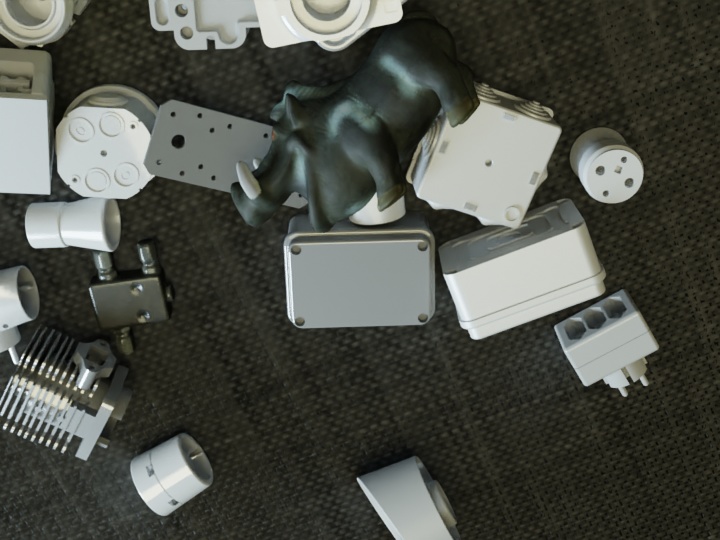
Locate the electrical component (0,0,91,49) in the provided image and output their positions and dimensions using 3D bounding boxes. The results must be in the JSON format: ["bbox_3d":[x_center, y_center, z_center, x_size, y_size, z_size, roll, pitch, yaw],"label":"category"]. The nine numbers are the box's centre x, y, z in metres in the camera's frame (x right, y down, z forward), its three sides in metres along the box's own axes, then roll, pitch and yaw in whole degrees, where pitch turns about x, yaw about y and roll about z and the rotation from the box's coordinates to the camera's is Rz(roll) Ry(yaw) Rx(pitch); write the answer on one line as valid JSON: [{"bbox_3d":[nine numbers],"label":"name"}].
[{"bbox_3d":[-0.224,-0.188,0.746,0.058,0.057,0.078,39,107,-15],"label":"electrical component"}]

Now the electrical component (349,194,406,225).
[{"bbox_3d":[-0.009,-0.074,0.801,0.079,0.043,0.077,-8,111,-2],"label":"electrical component"}]

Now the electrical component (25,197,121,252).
[{"bbox_3d":[-0.220,-0.035,0.819,0.065,0.044,0.044,-2,113,5],"label":"electrical component"}]

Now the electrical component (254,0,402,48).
[{"bbox_3d":[-0.021,-0.178,0.688,0.089,0.055,0.050,-11,112,4],"label":"electrical component"}]

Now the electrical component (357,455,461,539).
[{"bbox_3d":[0.043,0.205,0.894,0.064,0.099,0.099,-27,110,4],"label":"electrical component"}]

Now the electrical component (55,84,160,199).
[{"bbox_3d":[-0.183,-0.092,0.790,0.080,0.051,0.080,0,112,-1],"label":"electrical component"}]

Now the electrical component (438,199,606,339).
[{"bbox_3d":[0.122,-0.001,0.818,0.113,0.078,0.057,-21,108,8],"label":"electrical component"}]

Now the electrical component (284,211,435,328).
[{"bbox_3d":[0.000,0.000,0.827,0.113,0.057,0.078,-2,113,0],"label":"electrical component"}]

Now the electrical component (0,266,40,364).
[{"bbox_3d":[-0.292,0.041,0.848,0.077,0.043,0.079,-12,112,4],"label":"electrical component"}]

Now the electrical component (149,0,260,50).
[{"bbox_3d":[-0.102,-0.186,0.749,0.078,0.057,0.058,-2,113,0],"label":"electrical component"}]

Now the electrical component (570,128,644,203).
[{"bbox_3d":[0.183,-0.077,0.799,0.045,0.055,0.045,0,113,-1],"label":"electrical component"}]

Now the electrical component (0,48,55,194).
[{"bbox_3d":[-0.294,-0.109,0.755,0.150,0.061,0.089,1,137,-13],"label":"electrical component"}]

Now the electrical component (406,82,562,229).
[{"bbox_3d":[0.091,-0.086,0.795,0.100,0.048,0.099,17,111,-11],"label":"electrical component"}]

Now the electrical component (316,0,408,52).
[{"bbox_3d":[0.001,-0.201,0.743,0.095,0.059,0.053,-36,109,13],"label":"electrical component"}]

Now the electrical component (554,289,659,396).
[{"bbox_3d":[0.206,0.068,0.864,0.066,0.047,0.076,-30,110,11],"label":"electrical component"}]

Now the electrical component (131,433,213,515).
[{"bbox_3d":[-0.156,0.169,0.898,0.047,0.055,0.055,-32,109,8],"label":"electrical component"}]
